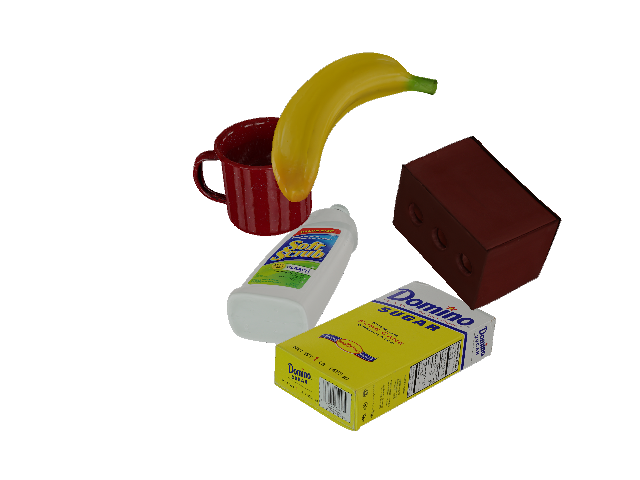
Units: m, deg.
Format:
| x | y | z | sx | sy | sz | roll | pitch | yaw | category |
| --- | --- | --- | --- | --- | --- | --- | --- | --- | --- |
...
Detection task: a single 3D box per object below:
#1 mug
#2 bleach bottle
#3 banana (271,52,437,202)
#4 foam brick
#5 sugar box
| x | y | z | sx | sy | sz | roll | pitch | yaw | category |
| --- | --- | --- | --- | --- | --- | --- | --- | --- | --- |
| -0.062 | -0.058 | 1.004 | 0.117 | 0.081 | 0.093 | 0 | 36 | 5 | mug |
| -0.021 | 0.027 | 1.298 | 0.103 | 0.068 | 0.250 | 6 | 32 | 17 | bleach bottle |
| 0.012 | -0.094 | 0.775 | 0.070 | 0.037 | 0.197 | 26 | 44 | 23 | banana |
| 0.086 | -0.010 | 0.603 | 0.051 | 0.053 | 0.078 | -24 | 54 | -25 | foam brick |
| 0.056 | 0.091 | 0.892 | 0.175 | 0.048 | 0.093 | -24 | 37 | -39 | sugar box |
